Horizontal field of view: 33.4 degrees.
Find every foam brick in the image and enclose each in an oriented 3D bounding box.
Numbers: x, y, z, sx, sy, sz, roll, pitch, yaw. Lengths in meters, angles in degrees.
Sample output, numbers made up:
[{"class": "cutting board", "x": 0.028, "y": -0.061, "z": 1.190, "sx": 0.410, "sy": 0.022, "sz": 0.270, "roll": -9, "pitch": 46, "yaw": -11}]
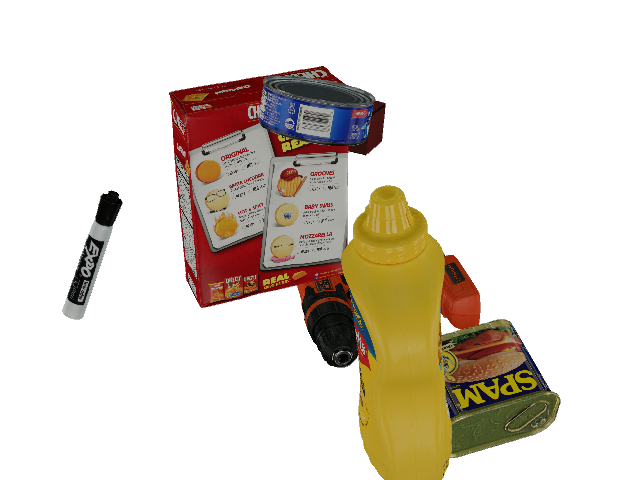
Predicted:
[{"class": "foam brick", "x": 0.033, "y": -0.144, "z": 1.290, "sx": 0.078, "sy": 0.053, "sz": 0.051, "roll": 17, "pitch": 32, "yaw": 21}]

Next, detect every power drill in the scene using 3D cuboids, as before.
[{"class": "power drill", "x": 0.074, "y": 0.072, "z": 1.158, "sx": 0.187, "sy": 0.057, "sz": 0.184, "roll": -4, "pitch": 28, "yaw": -9}]

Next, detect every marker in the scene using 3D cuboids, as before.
[{"class": "marker", "x": -0.194, "y": 0.012, "z": 0.909, "sx": 0.020, "sy": 0.121, "sz": 0.020, "roll": 20, "pitch": 21, "yaw": -8}]

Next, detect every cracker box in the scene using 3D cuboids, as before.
[{"class": "cracker box", "x": -0.058, "y": -0.053, "z": 1.060, "sx": 0.164, "sy": 0.214, "sz": 0.072, "roll": -13, "pitch": 33, "yaw": -19}]

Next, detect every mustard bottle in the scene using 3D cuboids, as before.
[{"class": "mustard bottle", "x": 0.046, "y": 0.050, "z": 0.628, "sx": 0.058, "sy": 0.191, "sz": 0.096, "roll": -6, "pitch": 38, "yaw": 1}]

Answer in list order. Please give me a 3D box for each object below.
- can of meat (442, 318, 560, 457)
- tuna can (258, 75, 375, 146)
[{"class": "can of meat", "x": 0.130, "y": 0.119, "z": 0.873, "sx": 0.102, "sy": 0.084, "sz": 0.057, "roll": -14, "pitch": -42, "yaw": -12}, {"class": "tuna can", "x": -0.003, "y": -0.099, "z": 0.807, "sx": 0.086, "sy": 0.034, "sz": 0.086, "roll": 9, "pitch": 18, "yaw": -3}]
